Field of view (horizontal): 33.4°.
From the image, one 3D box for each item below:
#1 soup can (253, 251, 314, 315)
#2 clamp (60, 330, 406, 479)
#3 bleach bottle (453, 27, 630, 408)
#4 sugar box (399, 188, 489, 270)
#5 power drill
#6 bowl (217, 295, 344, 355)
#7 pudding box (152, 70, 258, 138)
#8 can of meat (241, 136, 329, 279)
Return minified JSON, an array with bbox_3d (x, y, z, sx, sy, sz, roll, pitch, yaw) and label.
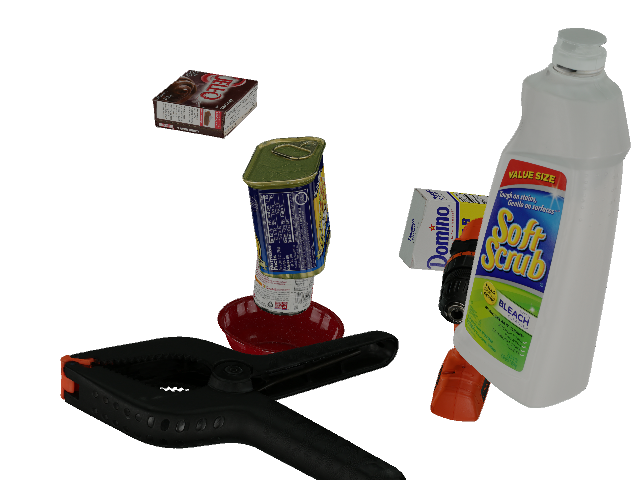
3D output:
[{"bbox_3d":[-0.038,0.024,1.188,0.068,0.102,0.068,5,28,-3],"label":"soup can"},{"bbox_3d":[-0.046,0.088,0.635,0.210,0.036,0.164,9,23,6],"label":"clamp"},{"bbox_3d":[0.145,-0.017,0.694,0.068,0.251,0.103,-16,36,-26],"label":"bleach bottle"},{"bbox_3d":[0.191,-0.007,1.299,0.176,0.093,0.048,3,22,-20],"label":"sugar box"},{"bbox_3d":[0.151,0.090,1.099,0.057,0.188,0.184,11,28,15],"label":"power drill"},{"bbox_3d":[-0.052,0.127,1.360,0.162,0.055,0.162,5,23,-2],"label":"bowl"},{"bbox_3d":[-0.133,-0.161,1.248,0.090,0.039,0.113,10,31,13],"label":"pudding box"},{"bbox_3d":[-0.024,-0.027,0.849,0.057,0.084,0.102,-3,24,8],"label":"can of meat"}]
